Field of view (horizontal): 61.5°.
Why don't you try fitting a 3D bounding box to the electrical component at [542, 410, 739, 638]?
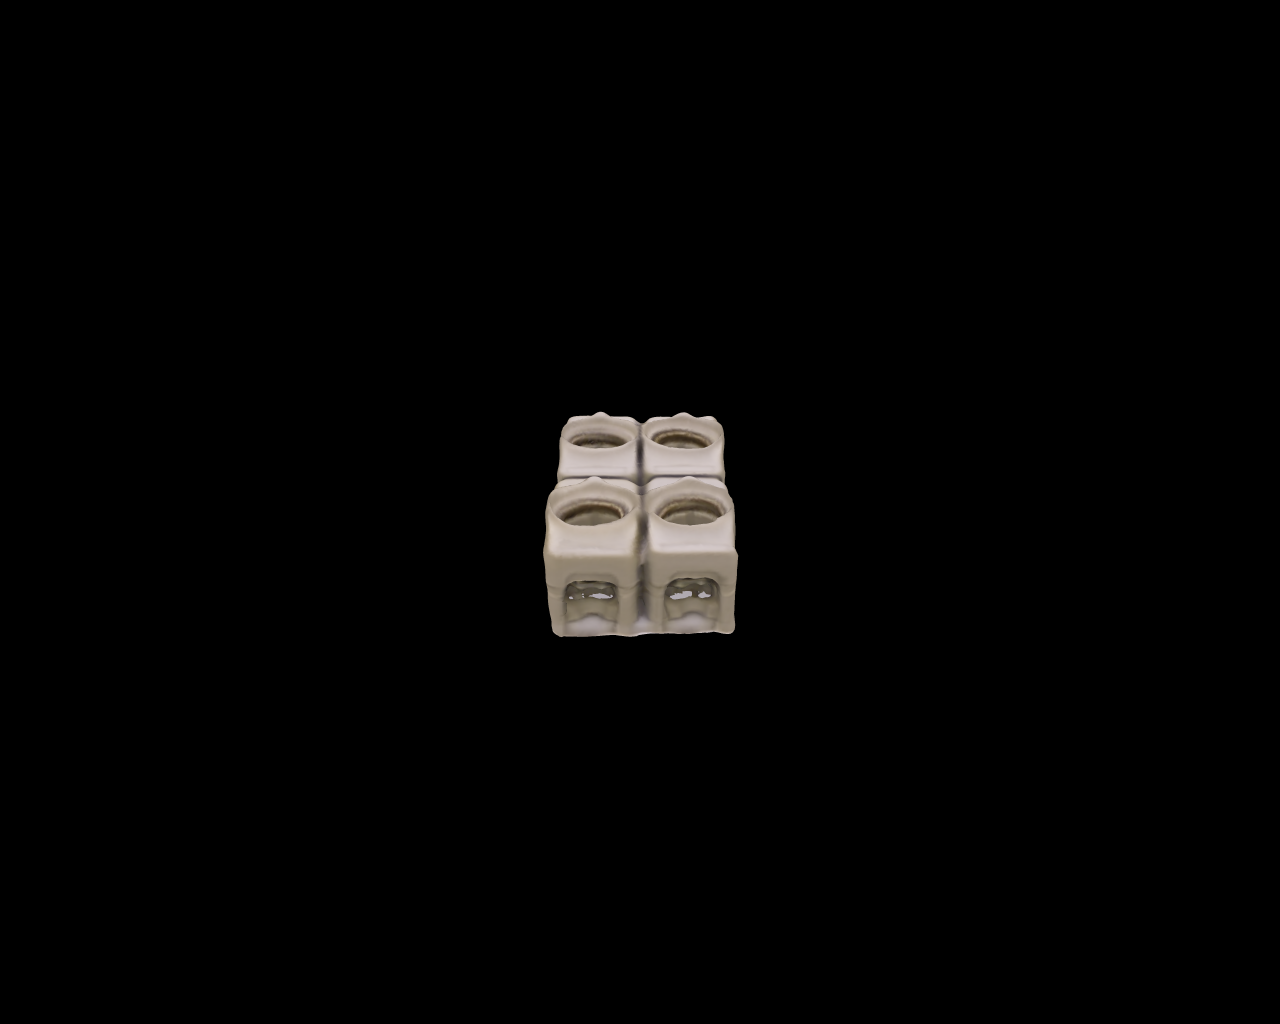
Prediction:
[{"bbox_3d":[0.001,-0.003,0.650,0.105,0.060,0.186,0,29,0],"label":"electrical component"}]
